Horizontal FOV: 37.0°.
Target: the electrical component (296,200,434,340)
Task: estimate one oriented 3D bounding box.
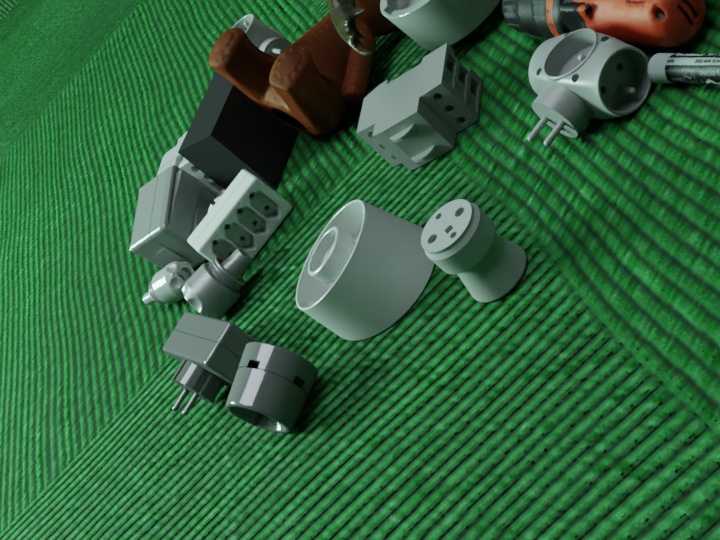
[{"bbox_3d":[0.000,0.000,0.777,0.099,0.064,0.099,-49,23,29],"label":"electrical component"}]

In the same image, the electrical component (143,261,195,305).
[{"bbox_3d":[-0.181,0.016,1.007,0.061,0.035,0.035,-29,37,36],"label":"electrical component"}]

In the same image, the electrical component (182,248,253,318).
[{"bbox_3d":[-0.119,0.009,0.923,0.062,0.043,0.043,-47,30,6],"label":"electrical component"}]

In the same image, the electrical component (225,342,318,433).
[{"bbox_3d":[-0.063,0.084,0.757,0.055,0.055,0.047,-7,55,50],"label":"electrical component"}]

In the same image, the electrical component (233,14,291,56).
[{"bbox_3d":[-0.090,-0.219,1.099,0.044,0.077,0.079,-54,31,-6],"label":"electrical component"}]

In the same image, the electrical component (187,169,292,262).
[{"bbox_3d":[-0.115,-0.046,0.974,0.083,0.047,0.076,-52,30,-2],"label":"electrical component"}]

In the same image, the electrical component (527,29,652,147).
[{"bbox_3d":[0.140,-0.115,0.709,0.079,0.044,0.077,-53,30,-4],"label":"electrical component"}]

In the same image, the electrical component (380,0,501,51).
[{"bbox_3d":[0.077,-0.235,0.909,0.108,0.060,0.108,-34,34,26],"label":"electrical component"}]

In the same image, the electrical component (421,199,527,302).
[{"bbox_3d":[0.071,-0.012,0.679,0.045,0.055,0.045,-34,34,26],"label":"electrical component"}]

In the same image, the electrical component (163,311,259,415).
[{"bbox_3d":[-0.123,0.080,0.846,0.083,0.047,0.075,8,63,56],"label":"electrical component"}]

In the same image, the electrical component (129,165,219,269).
[{"bbox_3d":[-0.174,-0.053,1.036,0.061,0.062,0.096,-30,44,33],"label":"electrical component"}]

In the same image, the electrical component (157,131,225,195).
[{"bbox_3d":[-0.160,-0.107,1.093,0.095,0.054,0.059,-28,37,34],"label":"electrical component"}]
